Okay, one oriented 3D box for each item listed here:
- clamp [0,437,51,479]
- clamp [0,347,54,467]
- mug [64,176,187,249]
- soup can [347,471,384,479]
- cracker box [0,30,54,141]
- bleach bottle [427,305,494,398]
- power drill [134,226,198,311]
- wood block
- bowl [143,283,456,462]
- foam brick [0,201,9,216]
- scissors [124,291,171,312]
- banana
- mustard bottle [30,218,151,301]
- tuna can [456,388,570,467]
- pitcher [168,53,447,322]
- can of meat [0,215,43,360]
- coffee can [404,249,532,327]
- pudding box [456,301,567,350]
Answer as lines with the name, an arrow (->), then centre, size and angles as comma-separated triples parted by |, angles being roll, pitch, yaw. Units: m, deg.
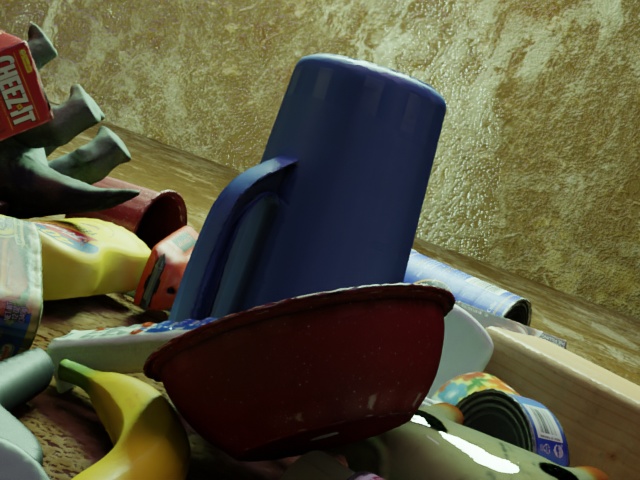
clamp -> -0.152, 0.079, 0.361 | 0.171, 0.039, 0.120 | 22, 46, -15
clamp -> -0.170, 0.078, 0.482 | 0.164, 0.036, 0.210 | 17, 9, -38
mug -> -0.187, -0.008, 0.978 | 0.082, 0.093, 0.117 | 17, 25, 22
soup can -> 0.048, 0.147, 0.439 | 0.102, 0.068, 0.068 | 23, 7, 25
cracker box -> -0.329, -0.092, 0.804 | 0.213, 0.072, 0.164 | -25, 27, -21
bleach bottle -> 0.077, 0.093, 0.940 | 0.068, 0.102, 0.251 | 44, -3, -5
power drill -> -0.047, 0.052, 0.892 | 0.187, 0.057, 0.184 | 23, 14, 6
wood block -> 0.214, 0.150, 0.834 | 0.090, 0.090, 0.206 | 16, 7, -42
bowl -> -0.004, 0.073, 0.534 | 0.162, 0.055, 0.162 | -12, -18, -4
foam brick -> -0.286, -0.013, 0.823 | 0.051, 0.053, 0.078 | 21, 7, 9
scissors -> -0.077, 0.070, 0.946 | 0.201, 0.016, 0.096 | 20, 6, -5
banana -> -0.096, 0.104, 0.517 | 0.069, 0.037, 0.198 | 5, 9, -13
mustard bottle -> -0.208, 0.014, 0.814 | 0.096, 0.058, 0.191 | 20, 6, 14
tuna can -> 0.110, 0.136, 0.649 | 0.033, 0.086, 0.086 | 18, 7, -32
pitcher -> -0.005, 0.001, 0.719 | 0.145, 0.243, 0.149 | 17, 1, -1
can of meat -> -0.208, 0.023, 0.613 | 0.083, 0.058, 0.102 | 16, 34, -26
coffee can -> 0.132, 0.081, 1.105 | 0.140, 0.103, 0.102 | 24, 8, 29
pudding box -> 0.165, 0.117, 0.983 | 0.113, 0.039, 0.090 | 19, 49, 3
